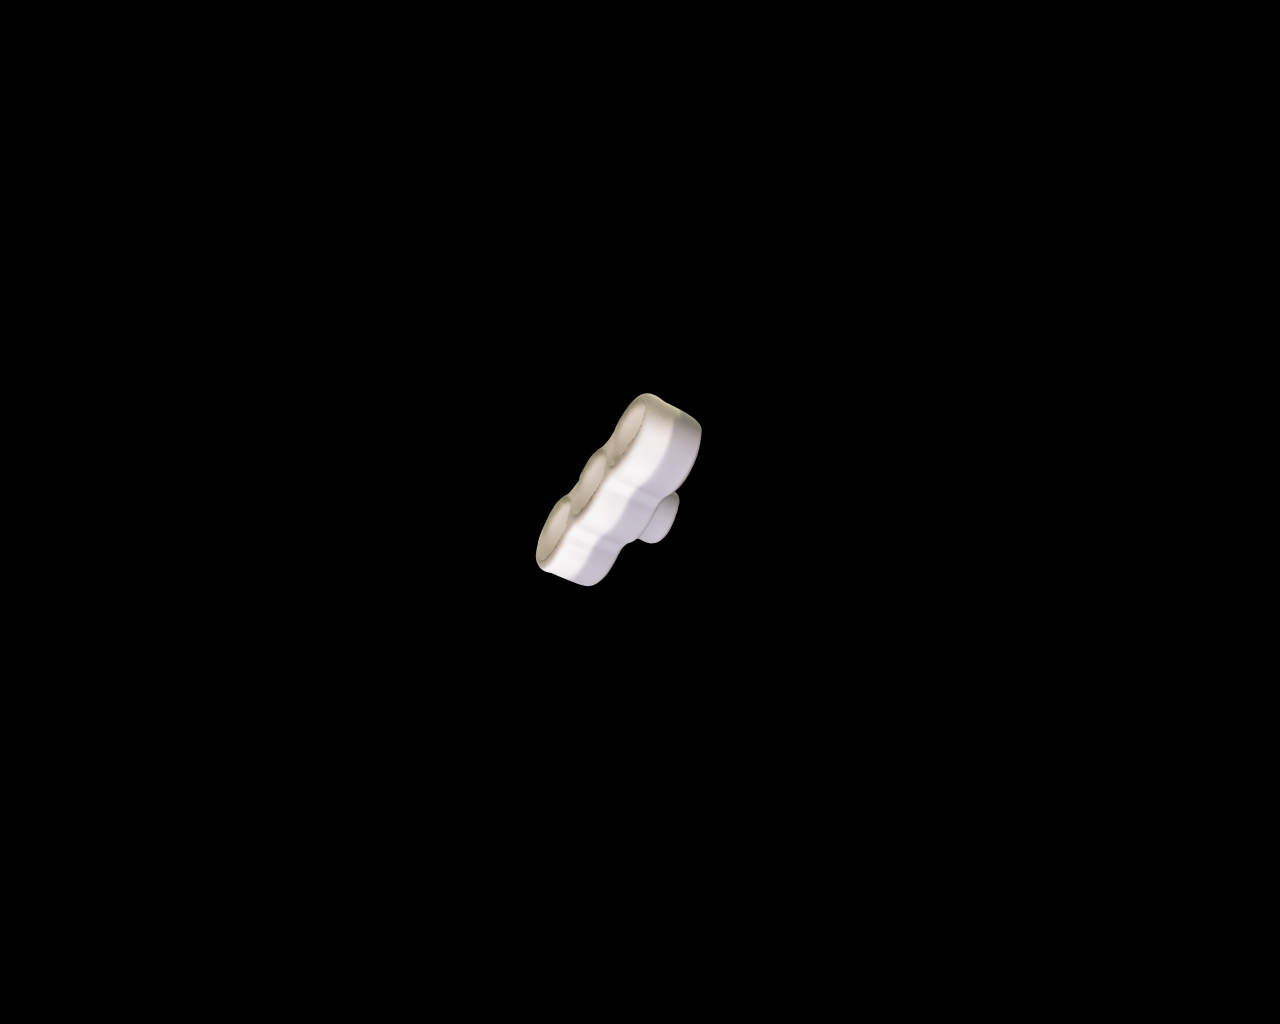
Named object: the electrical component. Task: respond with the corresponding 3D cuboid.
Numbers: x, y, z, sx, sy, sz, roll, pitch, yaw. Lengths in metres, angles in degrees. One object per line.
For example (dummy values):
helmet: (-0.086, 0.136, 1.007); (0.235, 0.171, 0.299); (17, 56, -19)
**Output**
electrical component: (0.001, -0.003, 0.650); (0.074, 0.052, 0.138); (25, -54, -20)
